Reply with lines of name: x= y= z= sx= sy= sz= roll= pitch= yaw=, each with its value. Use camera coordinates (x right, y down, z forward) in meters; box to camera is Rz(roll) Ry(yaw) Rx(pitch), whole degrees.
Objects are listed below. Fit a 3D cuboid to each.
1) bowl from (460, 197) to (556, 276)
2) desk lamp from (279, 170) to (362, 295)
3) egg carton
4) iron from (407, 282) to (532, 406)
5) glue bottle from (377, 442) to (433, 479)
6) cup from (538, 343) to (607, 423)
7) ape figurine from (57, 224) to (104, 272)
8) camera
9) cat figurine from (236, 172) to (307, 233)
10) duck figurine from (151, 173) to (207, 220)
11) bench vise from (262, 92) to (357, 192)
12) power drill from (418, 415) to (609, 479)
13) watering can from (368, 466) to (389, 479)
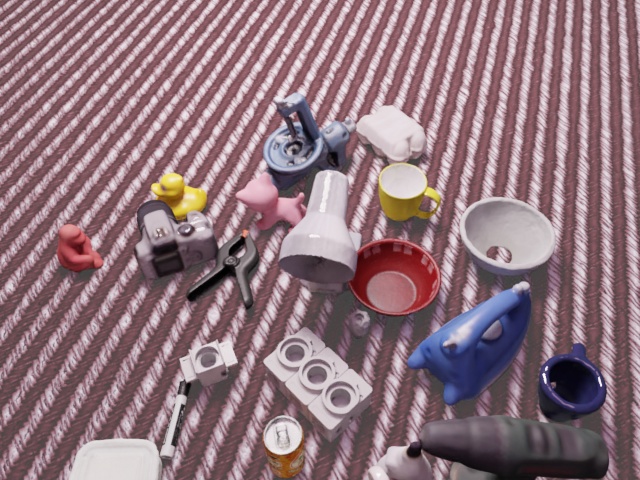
bowl: x=0.330 y=0.006 z=1.034 sx=0.167 sy=0.075 sz=0.167 roll=0 pitch=51 yaw=0
desk lamp: x=0.009 y=0.003 z=0.948 sx=0.118 sy=0.214 sz=0.203 roll=7 pitch=52 yaw=6
egg carton: x=0.153 y=-0.222 z=1.220 sx=0.107 sy=0.069 sz=0.150 roll=-32 pitch=58 yaw=-23
iron: x=0.261 y=0.131 z=0.890 sx=0.259 sy=0.141 sz=0.118 roll=-34 pitch=58 yaw=-24
glue bottle: x=0.112 y=0.294 z=0.740 sx=0.078 sy=0.173 sz=0.037 roll=10 pitch=52 yaw=9
cup: x=0.364 y=0.218 z=0.850 sx=0.091 sy=0.095 sz=0.118 roll=18 pitch=54 yaw=14
ape figurine: x=-0.436 y=0.009 z=1.022 sx=0.076 sy=0.092 sz=0.077 roll=-4 pitch=51 yaw=-3
camera: x=-0.273 y=-0.020 z=1.040 sx=0.143 sy=0.101 sz=0.136 roll=-20 pitch=54 yaw=-15
cat figurine: x=-0.087 y=-0.074 z=1.071 sx=0.127 sy=0.118 sz=0.067 roll=6 pitch=52 yaw=6
duck figurine: x=-0.275 y=-0.092 z=1.107 sx=0.104 sy=0.086 sz=0.077 roll=-6 pitch=51 yaw=-4
bench vise: x=-0.029 y=-0.213 z=1.118 sx=0.121 sy=0.220 sz=0.208 roll=33 pitch=59 yaw=24
power drill: x=0.228 y=0.285 z=0.724 sx=0.229 sy=0.208 sz=0.075 roll=0 pitch=51 yaw=0
watering can: x=0.108 y=0.351 z=0.681 sx=0.172 sy=0.194 sz=0.101 roll=35 pitch=59 yaw=25
